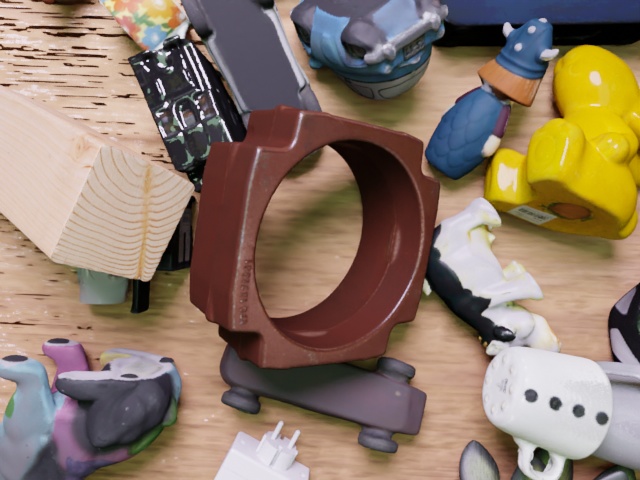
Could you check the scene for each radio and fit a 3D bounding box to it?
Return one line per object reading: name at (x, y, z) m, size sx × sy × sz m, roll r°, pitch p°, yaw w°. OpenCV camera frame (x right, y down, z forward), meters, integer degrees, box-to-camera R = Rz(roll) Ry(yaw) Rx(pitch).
radio at (0.213, -0.254, 0.502) m, size 0.230 × 0.073 × 0.131 m, roll 0°, pitch 92°, yaw 3°

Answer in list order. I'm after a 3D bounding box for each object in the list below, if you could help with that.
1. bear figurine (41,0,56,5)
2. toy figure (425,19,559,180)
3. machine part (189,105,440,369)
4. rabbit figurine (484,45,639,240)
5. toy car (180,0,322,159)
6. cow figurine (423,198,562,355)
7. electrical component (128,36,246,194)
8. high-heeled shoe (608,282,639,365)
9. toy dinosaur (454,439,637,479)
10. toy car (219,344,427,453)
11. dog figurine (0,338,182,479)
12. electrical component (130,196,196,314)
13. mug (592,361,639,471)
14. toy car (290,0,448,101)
bear figurine at (-0.203, -0.317, 0.503) m, size 0.132 × 0.120 × 0.195 m, roll 2°, pitch 124°, yaw -38°
toy figure at (0.157, -0.128, 0.494) m, size 0.064 × 0.058 × 0.154 m, roll 39°, pitch 115°, yaw 7°
machine part at (-0.001, -0.001, 0.457) m, size 0.201 × 0.087 × 0.201 m, roll 3°, pitch 101°, yaw -37°
rabbit figurine at (0.251, -0.096, 0.487) m, size 0.162 × 0.122 × 0.173 m, roll 15°, pitch 73°, yaw 0°
toy car at (-0.057, -0.161, 0.486) m, size 0.073 × 0.056 × 0.201 m, roll -24°, pitch 118°, yaw 4°
cow figurine at (0.155, 0.052, 0.511) m, size 0.098 × 0.068 × 0.167 m, roll -29°, pitch 88°, yaw 7°
electrical component at (-0.105, -0.103, 0.493) m, size 0.058 × 0.115 × 0.134 m, roll -24°, pitch 91°, yaw 7°
high-heeled shoe at (0.332, 0.047, 0.467) m, size 0.086 × 0.145 × 0.248 m, roll 6°, pitch 90°, yaw 2°
toy dinosaur at (0.231, 0.298, 0.500) m, size 0.472 × 0.105 × 0.198 m, roll 10°, pitch 88°, yaw -3°
toy car at (0.002, 0.142, 0.526) m, size 0.202 × 0.053 × 0.089 m, roll 15°, pitch 71°, yaw 0°
dog figurine at (-0.239, 0.212, 0.512) m, size 0.192 × 0.108 × 0.219 m, roll 10°, pitch 96°, yaw -1°
electrical component at (-0.154, 0.011, 0.517) m, size 0.048 × 0.075 × 0.119 m, roll 2°, pitch 87°, yaw 2°
mug at (0.263, 0.155, 0.486) m, size 0.081 × 0.107 × 0.109 m, roll -53°, pitch 123°, yaw -36°
toy car at (0.051, -0.182, 0.489) m, size 0.109 × 0.162 × 0.102 m, roll -36°, pitch 134°, yaw -5°
